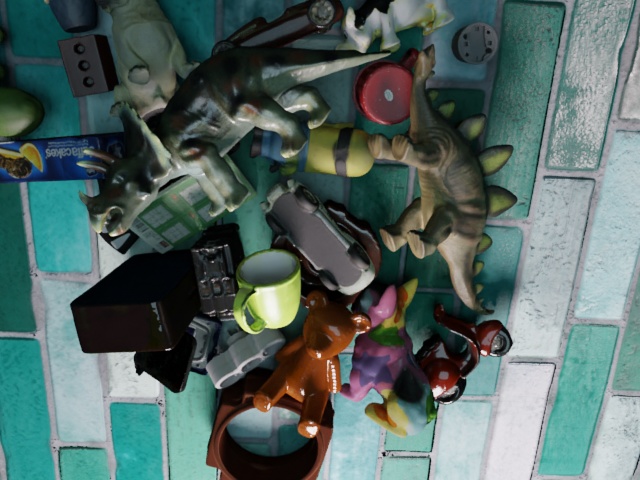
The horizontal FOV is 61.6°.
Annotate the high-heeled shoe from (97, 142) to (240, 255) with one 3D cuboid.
[{"bbox_3d":[-0.225,-0.063,0.803,0.249,0.086,0.145,-11,111,7],"label":"high-heeled shoe"}]

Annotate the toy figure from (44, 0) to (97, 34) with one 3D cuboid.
[{"bbox_3d":[-0.341,-0.358,0.711,0.058,0.064,0.154,0,108,38],"label":"toy figure"}]

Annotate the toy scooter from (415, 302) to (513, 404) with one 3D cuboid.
[{"bbox_3d":[0.215,0.180,0.897,0.135,0.075,0.184,41,104,-7],"label":"toy scooter"}]

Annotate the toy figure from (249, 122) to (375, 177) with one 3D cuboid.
[{"bbox_3d":[-0.011,-0.130,0.779,0.180,0.089,0.082,8,115,-6],"label":"toy figure"}]

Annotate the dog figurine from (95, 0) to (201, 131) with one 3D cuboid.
[{"bbox_3d":[-0.254,-0.264,0.741,0.172,0.121,0.190,-41,70,43],"label":"dog figurine"}]

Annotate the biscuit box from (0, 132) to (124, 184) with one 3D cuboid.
[{"bbox_3d":[-0.368,-0.114,0.754,0.203,0.063,0.059,0,104,19],"label":"biscuit box"}]

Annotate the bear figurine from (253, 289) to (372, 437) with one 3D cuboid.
[{"bbox_3d":[-0.008,0.184,0.825,0.120,0.132,0.195,29,128,5],"label":"bear figurine"}]

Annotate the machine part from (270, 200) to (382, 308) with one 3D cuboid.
[{"bbox_3d":[0.006,0.024,0.849,0.179,0.056,0.179,0,109,0],"label":"machine part"}]

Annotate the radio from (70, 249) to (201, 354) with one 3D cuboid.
[{"bbox_3d":[-0.245,0.080,0.770,0.131,0.230,0.073,-5,104,4],"label":"radio"}]

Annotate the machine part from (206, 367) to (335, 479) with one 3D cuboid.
[{"bbox_3d":[-0.086,0.336,0.935,0.201,0.087,0.200,15,108,-5],"label":"machine part"}]

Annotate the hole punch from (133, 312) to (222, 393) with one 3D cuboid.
[{"bbox_3d":[-0.233,0.170,0.885,0.116,0.092,0.142,26,111,22],"label":"hole punch"}]

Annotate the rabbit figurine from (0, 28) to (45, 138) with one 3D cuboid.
[{"bbox_3d":[-0.468,-0.197,0.727,0.170,0.121,0.159,42,109,-11],"label":"rabbit figurine"}]

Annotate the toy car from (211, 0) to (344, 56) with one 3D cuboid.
[{"bbox_3d":[-0.064,-0.279,0.729,0.202,0.089,0.053,-20,109,6],"label":"toy car"}]

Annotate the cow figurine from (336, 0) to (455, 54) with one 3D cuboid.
[{"bbox_3d":[0.088,-0.307,0.735,0.167,0.068,0.098,-22,102,2],"label":"cow figurine"}]

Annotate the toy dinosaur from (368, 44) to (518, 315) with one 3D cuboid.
[{"bbox_3d":[0.190,-0.048,0.778,0.198,0.105,0.470,-25,124,-18],"label":"toy dinosaur"}]

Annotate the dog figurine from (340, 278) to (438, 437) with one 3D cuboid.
[{"bbox_3d":[0.120,0.171,0.850,0.192,0.108,0.219,29,114,36],"label":"dog figurine"}]

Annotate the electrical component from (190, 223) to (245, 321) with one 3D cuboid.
[{"bbox_3d":[-0.148,0.052,0.823,0.058,0.115,0.134,-6,109,5],"label":"electrical component"}]

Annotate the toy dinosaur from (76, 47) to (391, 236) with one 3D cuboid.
[{"bbox_3d":[-0.120,-0.160,0.676,0.405,0.131,0.192,-43,108,1],"label":"toy dinosaur"}]

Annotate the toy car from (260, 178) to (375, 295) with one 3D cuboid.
[{"bbox_3d":[-0.002,-0.002,0.783,0.073,0.056,0.201,-39,103,19],"label":"toy car"}]
